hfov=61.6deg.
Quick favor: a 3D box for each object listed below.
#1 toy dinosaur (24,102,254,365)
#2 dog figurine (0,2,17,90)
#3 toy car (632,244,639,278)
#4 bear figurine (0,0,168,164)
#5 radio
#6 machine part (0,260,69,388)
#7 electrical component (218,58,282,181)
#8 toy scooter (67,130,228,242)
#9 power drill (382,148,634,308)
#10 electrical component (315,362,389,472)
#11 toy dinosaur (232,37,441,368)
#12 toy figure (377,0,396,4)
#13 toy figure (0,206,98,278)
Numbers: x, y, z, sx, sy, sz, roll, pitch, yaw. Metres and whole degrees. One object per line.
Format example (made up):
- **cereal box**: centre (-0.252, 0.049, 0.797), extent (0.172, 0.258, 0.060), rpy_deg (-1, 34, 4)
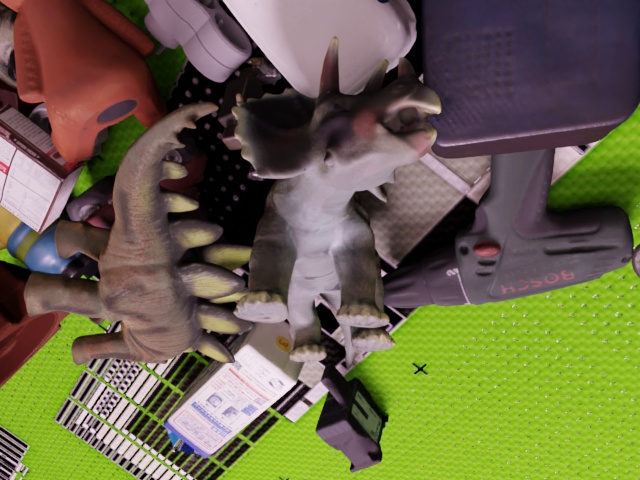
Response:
- **toy dinosaur**: centre (-0.160, 0.038, 0.518), extent (0.199, 0.105, 0.470), rpy_deg (5, 149, -6)
- **dog figurine**: centre (-0.362, -0.218, 0.532), extent (0.173, 0.121, 0.190), rpy_deg (20, 158, 52)
- **toy car**: centre (0.301, -0.051, 0.408), extent (0.089, 0.053, 0.201), rpy_deg (-13, 121, -25)
- **bear figurine**: centre (-0.231, -0.187, 0.477), extent (0.196, 0.120, 0.132), rpy_deg (56, 162, 0)
- **radio**: centre (0.134, -0.175, 0.359), extent (0.131, 0.073, 0.229), rpy_deg (-1, 92, 16)
- **machine part**: centre (-0.410, 0.122, 0.633), extent (0.087, 0.201, 0.201), rpy_deg (41, 76, -2)
- **electrical component**: centre (-0.058, -0.115, 0.486), extent (0.045, 0.102, 0.078), rpy_deg (-16, 134, 30)
- **toy scooter**: centre (-0.175, -0.025, 0.580), extent (0.184, 0.075, 0.135), rpy_deg (-28, 110, 23)
- **power drill**: centre (0.144, -0.033, 0.473), extent (0.232, 0.086, 0.207), rpy_deg (-6, 111, 18)
- **electrical component**: centre (0.028, 0.204, 0.633), extent (0.048, 0.075, 0.119), rpy_deg (-32, 108, 28)
- **toy dinosaur**: centre (0.004, 0.001, 0.487), extent (0.131, 0.192, 0.404), rpy_deg (2, 159, 1)
- **toy figure**: centre (0.035, -0.240, 0.376), extent (0.058, 0.064, 0.154), rpy_deg (-2, 80, 9)
- **toy figure**: centre (-0.340, -0.021, 0.627), extent (0.180, 0.082, 0.089), rpy_deg (38, 110, 1)
